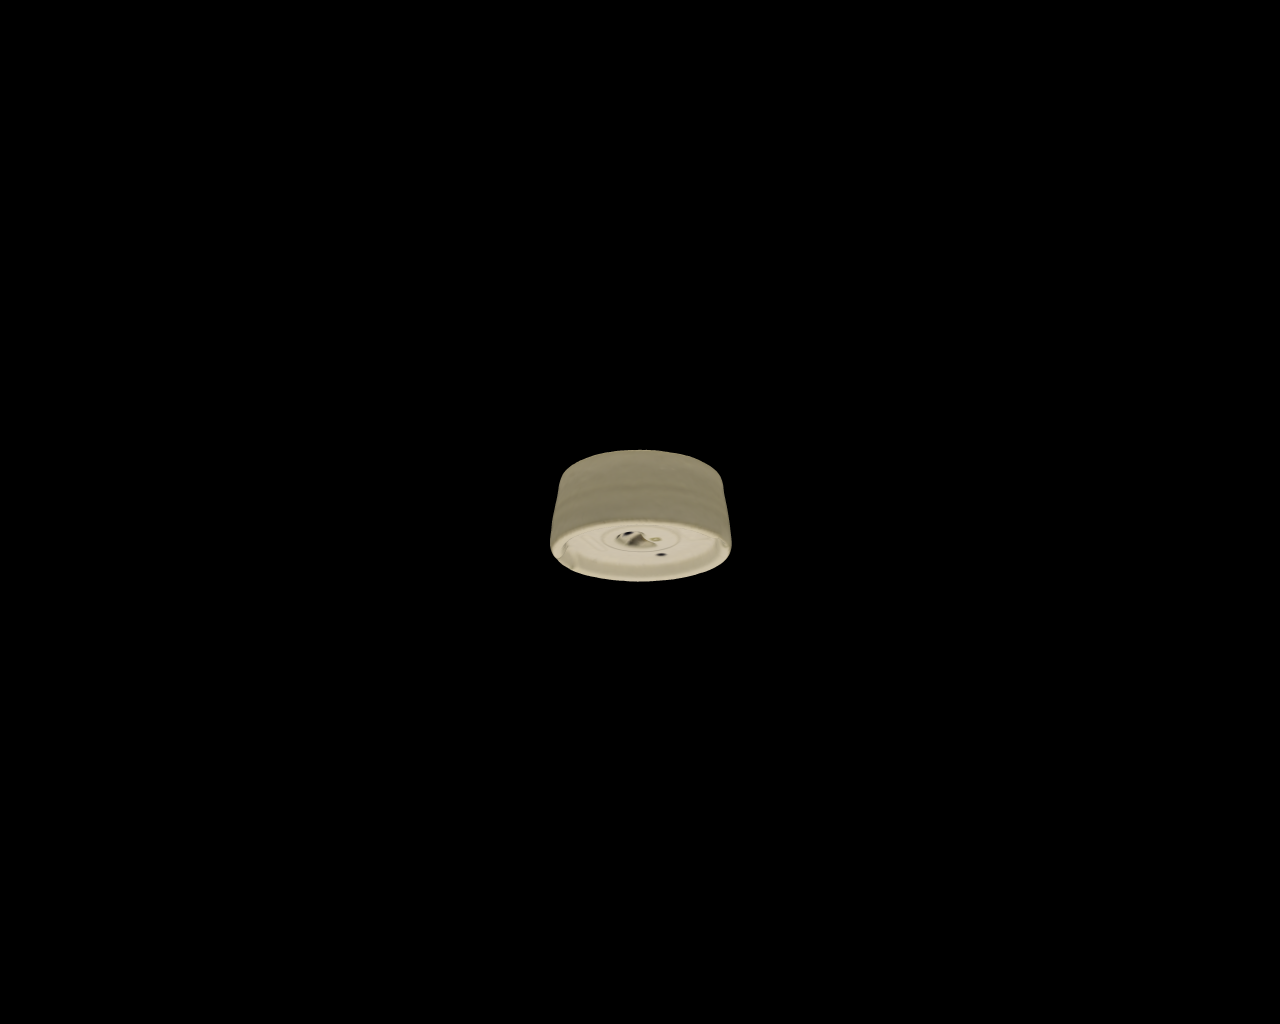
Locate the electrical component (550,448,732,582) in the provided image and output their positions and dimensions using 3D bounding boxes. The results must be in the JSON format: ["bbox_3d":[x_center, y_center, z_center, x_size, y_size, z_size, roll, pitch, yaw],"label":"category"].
[{"bbox_3d":[0.001,-0.003,0.650,0.108,0.060,0.108,0,-22,0],"label":"electrical component"}]
